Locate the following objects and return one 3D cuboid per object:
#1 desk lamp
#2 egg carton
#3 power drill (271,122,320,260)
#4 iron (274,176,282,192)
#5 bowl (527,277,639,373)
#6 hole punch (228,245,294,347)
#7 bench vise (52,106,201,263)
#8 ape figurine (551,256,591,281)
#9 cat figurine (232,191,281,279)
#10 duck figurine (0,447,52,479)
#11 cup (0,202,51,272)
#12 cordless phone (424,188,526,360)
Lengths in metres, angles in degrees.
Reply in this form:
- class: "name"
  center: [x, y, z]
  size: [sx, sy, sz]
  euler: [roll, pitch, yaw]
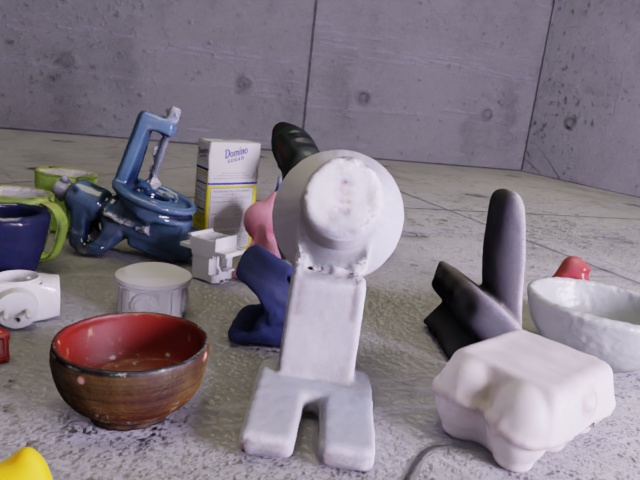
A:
- class: "desk lamp"
  center: [0.010, 0.034, 0.467]
  size: [0.118, 0.213, 0.203]
  euler: [7, 13, 0]
- class: "egg carton"
  center: [0.169, 0.126, 0.469]
  size: [0.151, 0.069, 0.107]
  euler: [-6, 18, -42]
- class: "power drill"
  center: [-0.050, -0.082, 0.934]
  size: [0.076, 0.208, 0.229]
  euler: [2, 14, -18]
- class: "iron"
  center: [-0.023, -0.080, 1.083]
  size: [0.118, 0.141, 0.259]
  euler: [17, 17, 37]
- class: "bowl"
  center: [0.309, 0.100, 0.635]
  size: [0.167, 0.075, 0.167]
  euler: [6, 13, -1]
- class: "hole punch"
  center: [-0.039, 0.058, 0.608]
  size: [0.101, 0.091, 0.108]
  euler: [7, 13, 0]
- class: "bench vise"
  center: [-0.267, -0.081, 0.797]
  size: [0.208, 0.220, 0.121]
  euler: [3, 14, -16]
- class: "ape figurine"
  center: [0.326, 0.067, 0.748]
  size: [0.075, 0.092, 0.078]
  euler: [16, 16, 34]
- class: "cat figurine"
  center: [-0.081, -0.011, 0.818]
  size: [0.067, 0.118, 0.128]
  euler: [6, 13, -1]
- class: "duck figurine"
  center: [-0.183, 0.122, 0.279]
  size: [0.077, 0.086, 0.105]
  euler: [14, 15, 29]
- class: "cup"
  center: [-0.358, 0.013, 0.630]
  size: [0.091, 0.095, 0.118]
  euler: [13, 15, 27]
- class: "cordless phone"
  center: [0.181, 0.031, 0.624]
  size: [0.094, 0.185, 0.147]
  euler: [4, 14, -12]
